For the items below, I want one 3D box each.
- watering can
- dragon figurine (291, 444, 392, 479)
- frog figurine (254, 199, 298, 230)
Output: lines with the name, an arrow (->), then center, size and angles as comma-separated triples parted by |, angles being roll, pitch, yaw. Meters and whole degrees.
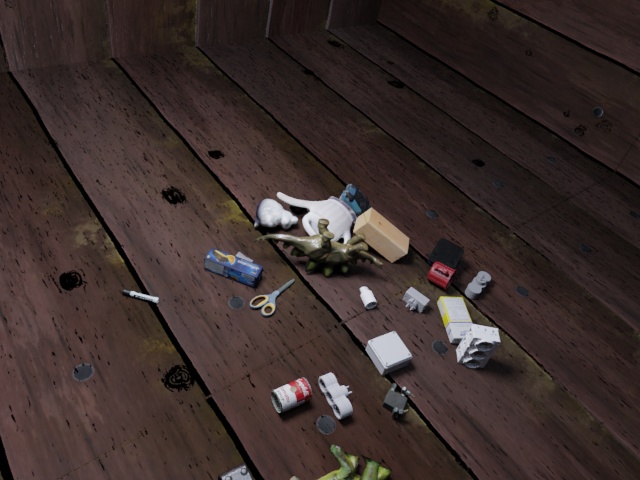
watering can -> 0.006, -0.103, 2.048 | 0.349, 0.102, 0.228 | 46, 50, 7
dragon figurine -> 0.097, 0.675, 1.299 | 0.411, 0.119, 0.248 | 20, 60, 9
frog figurine -> -0.167, -0.096, 2.012 | 0.159, 0.120, 0.140 | 6, 23, 7
